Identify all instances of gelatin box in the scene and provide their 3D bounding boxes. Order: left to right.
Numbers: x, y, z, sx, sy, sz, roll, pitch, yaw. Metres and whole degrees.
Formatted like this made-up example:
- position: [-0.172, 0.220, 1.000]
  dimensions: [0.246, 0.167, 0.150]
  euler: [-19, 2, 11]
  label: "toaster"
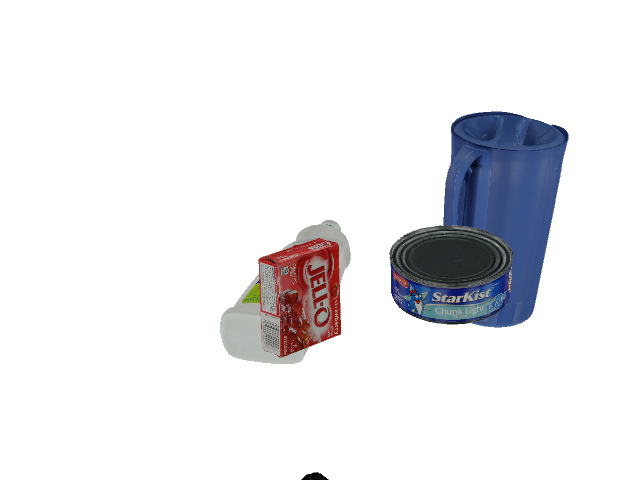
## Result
- position: [-0.017, 0.049, 0.933]
  dimensions: [0.073, 0.089, 0.030]
  euler: [-17, 24, -41]
  label: "gelatin box"

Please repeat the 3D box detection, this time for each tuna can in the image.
- position: [0.091, 0.024, 0.751]
  dimensions: [0.086, 0.034, 0.086]
  euler: [-3, 28, 1]
  label: "tuna can"

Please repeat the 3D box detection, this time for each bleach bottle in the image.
- position: [-0.030, 0.048, 1.279]
  dimensions: [0.103, 0.068, 0.250]
  euler: [5, 32, 16]
  label: "bleach bottle"

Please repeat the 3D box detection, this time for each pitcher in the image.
- position: [0.205, -0.020, 1.262]
  dimensions: [0.149, 0.243, 0.145]
  euler: [0, 25, -4]
  label: "pitcher"

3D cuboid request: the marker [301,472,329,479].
- position: [-0.008, 0.195, 0.679]
  dimensions: [0.020, 0.121, 0.020]
  euler: [4, 32, -3]
  label: "marker"
